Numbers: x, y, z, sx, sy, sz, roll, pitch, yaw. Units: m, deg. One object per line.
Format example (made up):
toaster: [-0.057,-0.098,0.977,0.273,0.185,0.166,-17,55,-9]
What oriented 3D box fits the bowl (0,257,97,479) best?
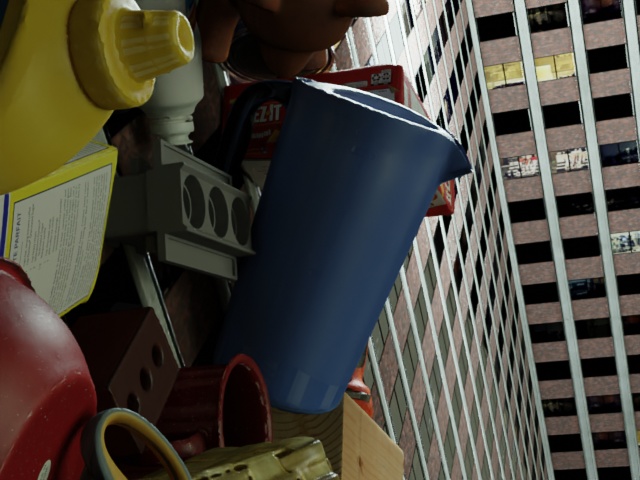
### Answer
bowl: [-0.141,0.090,0.452,0.162,0.055,0.162,19,90,-79]

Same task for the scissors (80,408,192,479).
scissors: [-0.056,0.166,0.445,0.096,0.016,0.202,-21,79,-49]

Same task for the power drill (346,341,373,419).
power drill: [0.028,0.107,1.077,0.184,0.057,0.187,93,3,-60]

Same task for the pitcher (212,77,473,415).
pitcher: [-0.005,0.001,0.821,0.144,0.149,0.243,13,103,-36]

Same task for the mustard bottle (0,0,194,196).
mustard bottle: [-0.136,-0.057,0.389,0.058,0.192,0.096,60,28,-52]

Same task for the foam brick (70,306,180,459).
foam brick: [-0.124,0.083,0.623,0.078,0.051,0.053,-72,149,-55]

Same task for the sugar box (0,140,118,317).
sugar box: [-0.158,0.008,0.505,0.176,0.048,0.093,-38,143,-69]

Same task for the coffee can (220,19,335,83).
coffee can: [-0.038,-0.221,0.948,0.102,0.103,0.140,49,38,-62]

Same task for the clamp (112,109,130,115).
clamp: [-0.161,-0.141,0.617,0.209,0.036,0.164,-57,137,-71]

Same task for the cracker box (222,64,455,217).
cracker box: [0.024,-0.081,0.990,0.213,0.164,0.072,44,44,-64]

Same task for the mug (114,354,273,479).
mug: [-0.087,0.124,0.677,0.117,0.082,0.093,-19,102,-73]

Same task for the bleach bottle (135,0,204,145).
bleach bottle: [-0.115,-0.192,0.742,0.102,0.068,0.251,-102,-173,-79]

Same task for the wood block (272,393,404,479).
wood block: [0.008,0.206,0.951,0.206,0.090,0.091,54,34,-59]
